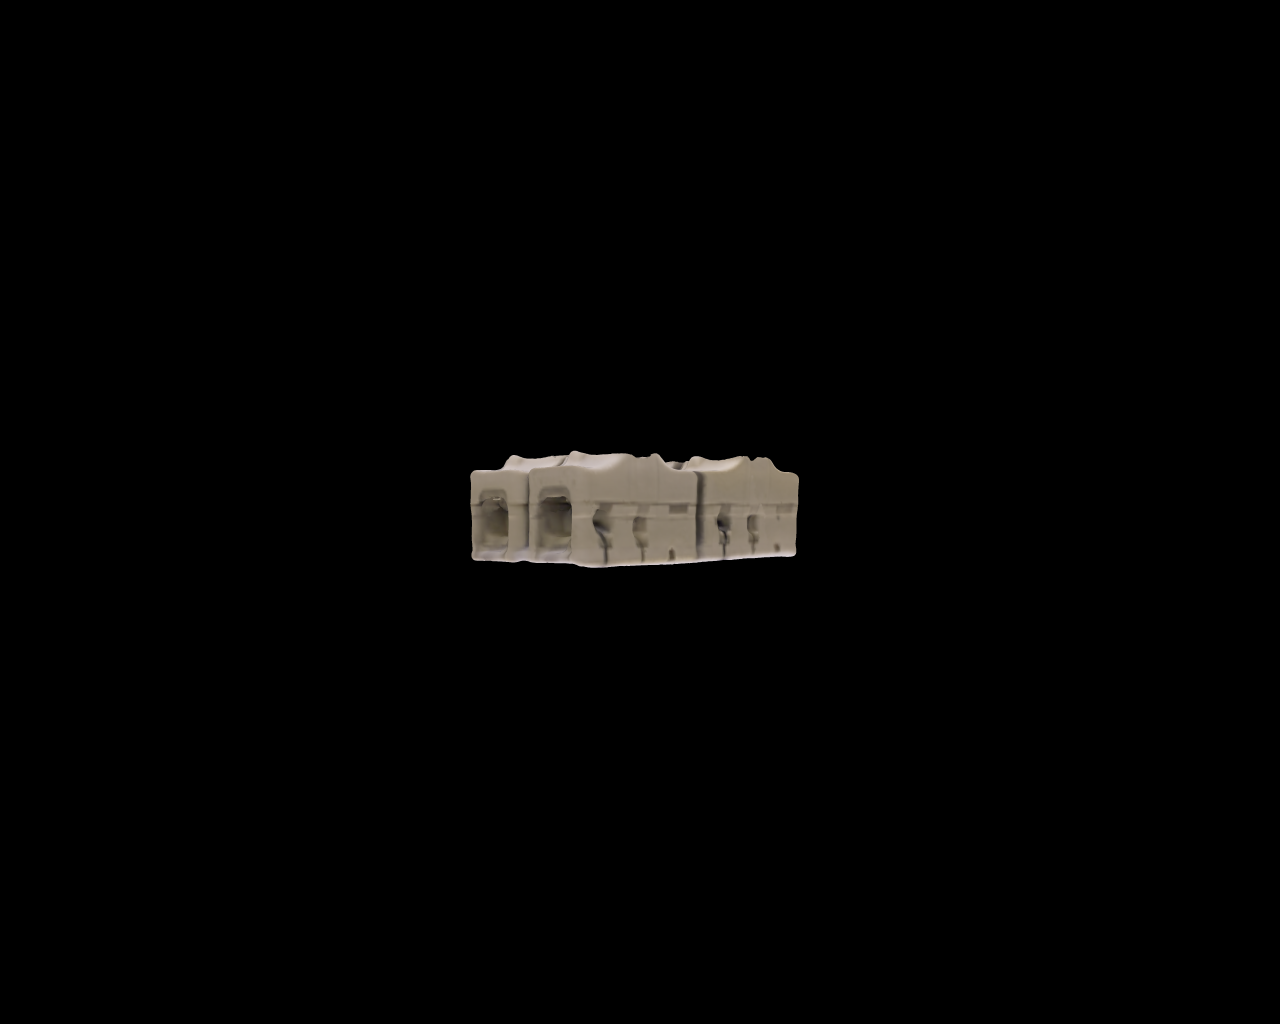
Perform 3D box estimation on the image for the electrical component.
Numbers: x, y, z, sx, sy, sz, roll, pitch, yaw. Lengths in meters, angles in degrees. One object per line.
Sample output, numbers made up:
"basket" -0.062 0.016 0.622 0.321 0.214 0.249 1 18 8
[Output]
"electrical component" 0.001 -0.003 0.650 0.186 0.060 0.105 0 0 -44
